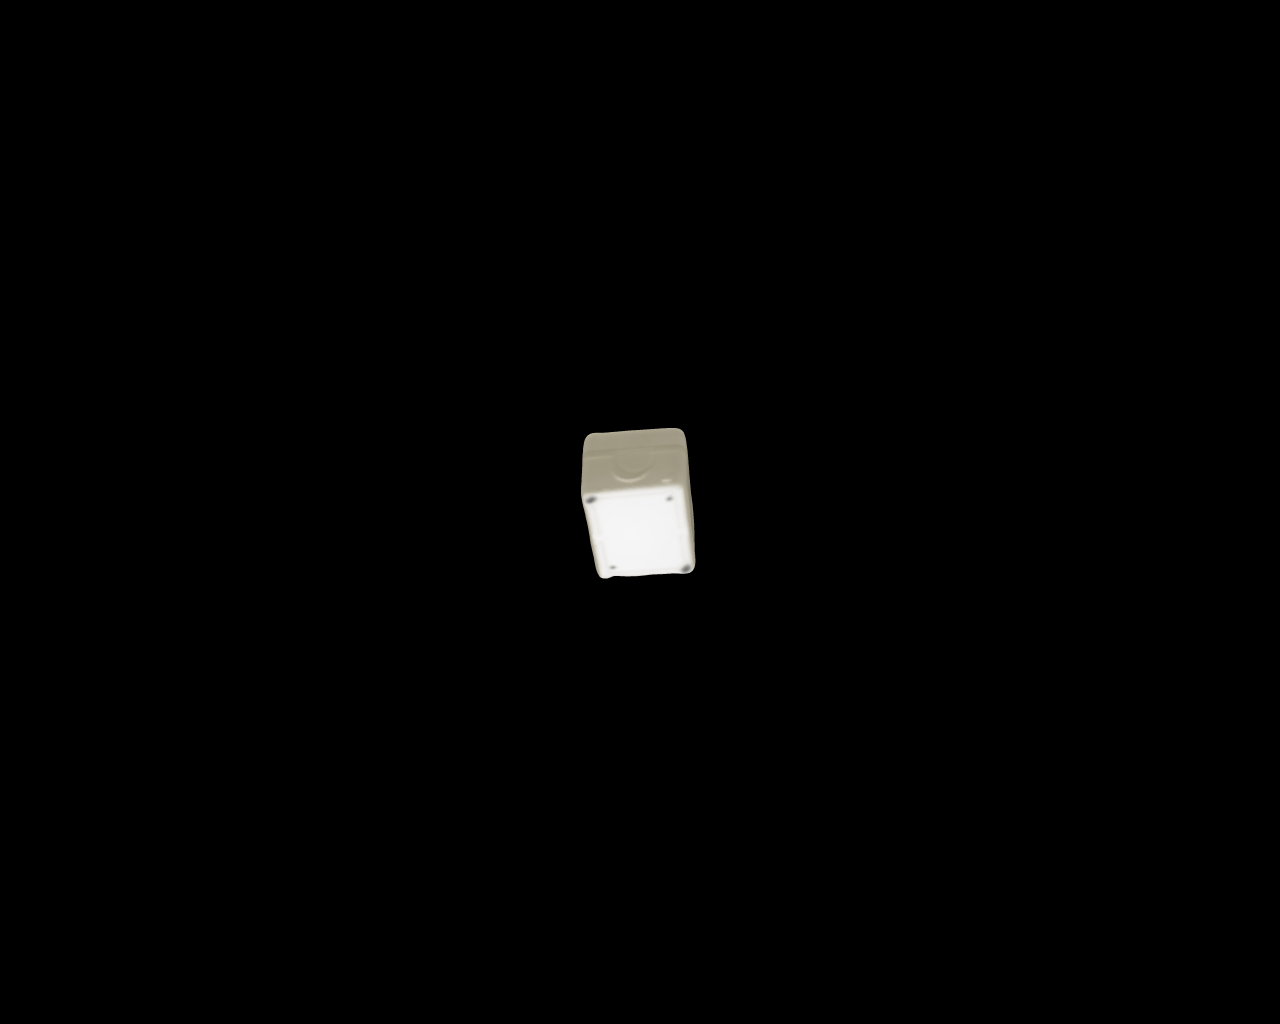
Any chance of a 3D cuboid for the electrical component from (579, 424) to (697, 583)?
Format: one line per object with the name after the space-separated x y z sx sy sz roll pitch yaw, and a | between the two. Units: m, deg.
0.001 -0.003 0.650 0.062 0.061 0.096 -4 -43 4 | electrical component
